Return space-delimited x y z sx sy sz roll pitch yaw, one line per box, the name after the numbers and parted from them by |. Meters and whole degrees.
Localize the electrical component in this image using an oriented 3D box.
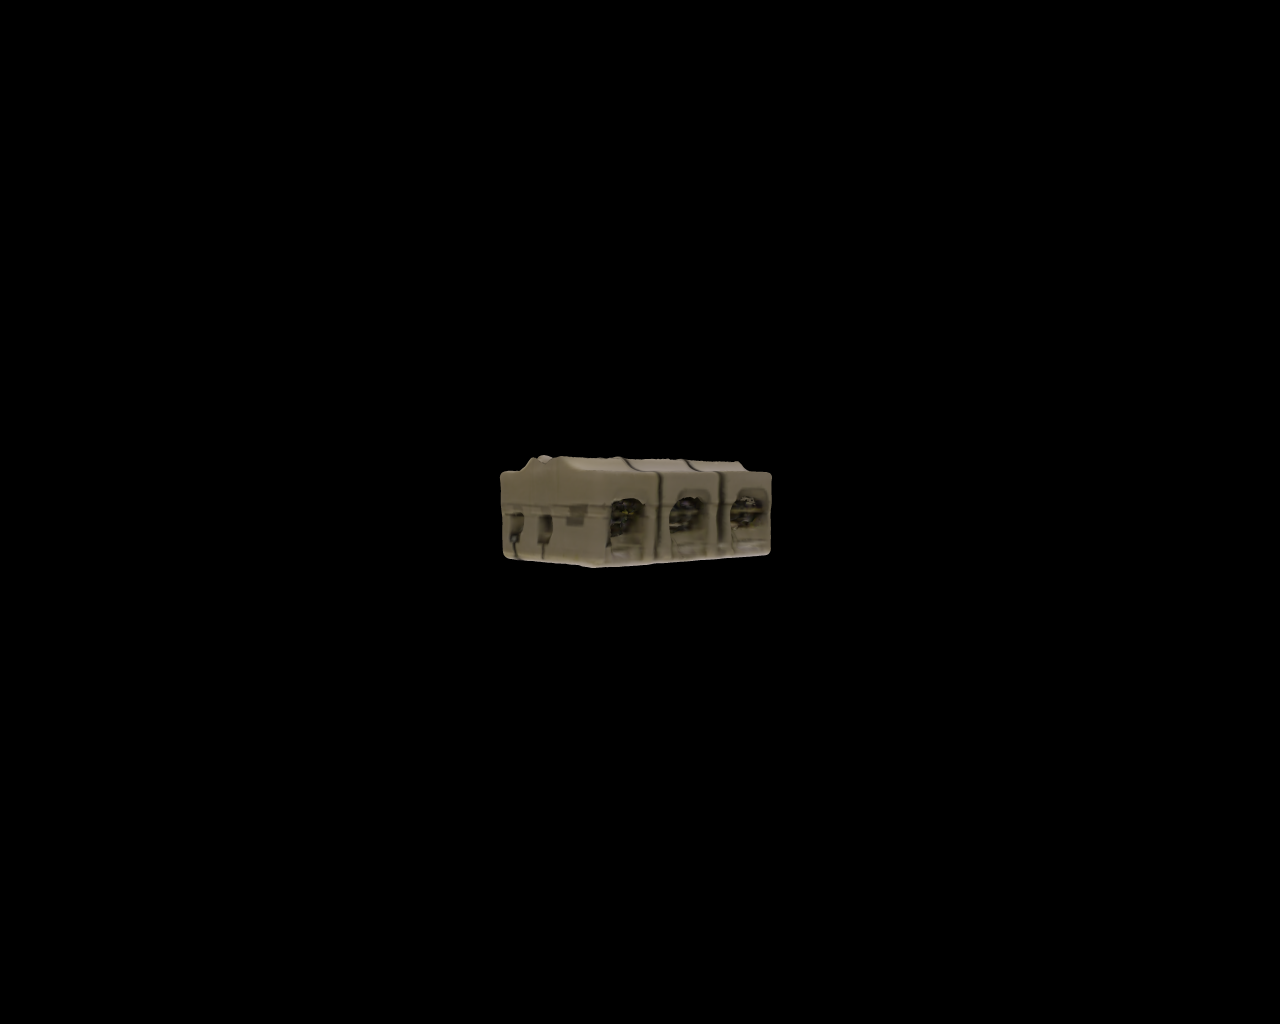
0.001 -0.003 0.650 0.150 0.061 0.089 0 0 -44 | electrical component
